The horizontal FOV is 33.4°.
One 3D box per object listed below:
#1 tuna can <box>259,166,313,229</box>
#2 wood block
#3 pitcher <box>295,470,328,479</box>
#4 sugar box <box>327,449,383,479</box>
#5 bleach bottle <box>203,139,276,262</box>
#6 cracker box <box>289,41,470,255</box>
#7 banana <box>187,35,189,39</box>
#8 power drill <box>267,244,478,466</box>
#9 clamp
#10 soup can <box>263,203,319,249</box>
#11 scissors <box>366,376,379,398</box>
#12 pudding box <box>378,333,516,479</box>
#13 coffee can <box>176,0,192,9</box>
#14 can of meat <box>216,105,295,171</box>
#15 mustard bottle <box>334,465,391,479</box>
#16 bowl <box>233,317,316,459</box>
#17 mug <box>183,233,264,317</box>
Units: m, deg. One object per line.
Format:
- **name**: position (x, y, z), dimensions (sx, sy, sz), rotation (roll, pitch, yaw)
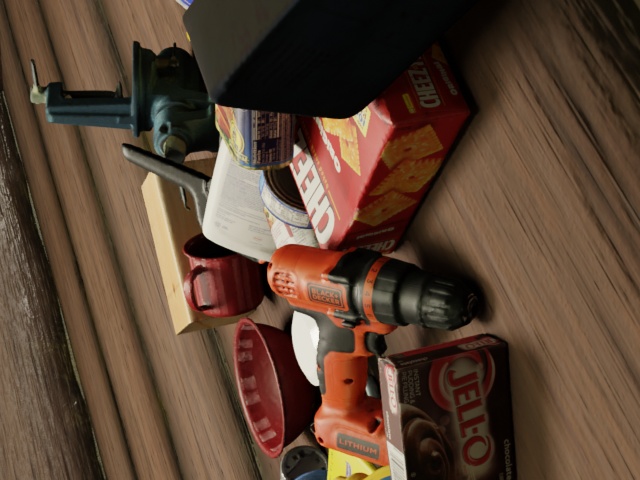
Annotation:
- **tuna can**: position (-0.012, -0.053, 0.971), dimensions (0.034, 0.086, 0.086), rotation (110, 143, -57)
- **wood block**: position (-0.160, 0.008, 1.381), dimensions (0.091, 0.090, 0.206), rotation (141, 117, -66)
- **pitcher**: position (-0.011, 0.344, 1.130), dimensions (0.243, 0.149, 0.145), rotation (115, 155, -52)
- **sugar box**: position (0.068, 0.242, 0.939), dimensions (0.176, 0.048, 0.093), rotation (43, 139, 50)
- **bleach bottle**: position (-0.045, -0.090, 1.049), dimensions (0.068, 0.102, 0.251), rotation (-75, 5, -46)
- **cracker box**: position (0.030, -0.101, 0.858), dimensions (0.214, 0.072, 0.164), rotation (115, 140, -58)
- **banana**: position (-0.123, -0.205, 1.252), dimensions (0.070, 0.037, 0.198), rotation (108, 145, -51)
- **power drill**: position (0.049, 0.096, 0.871), dimensions (0.185, 0.057, 0.188), rotation (12, 123, 35)
- **clamp**: position (-0.122, -0.063, 1.204), dimensions (0.210, 0.165, 0.036), rotation (65, -161, -2)
- **soup can**: position (-0.007, 0.001, 1.009), dimensions (0.069, 0.068, 0.102), rotation (112, 142, -55)
- **scissors**: position (0.033, 0.193, 1.072), dimensions (0.202, 0.016, 0.096), rotation (139, 120, -66)
- **pudding box**: position (0.094, 0.132, 0.782), dimensions (0.039, 0.090, 0.113), rotation (-150, 52, -66)
- **coffee can**: position (-0.076, -0.270, 0.980), dimensions (0.141, 0.102, 0.103), rotation (-3, 97, 61)
- **can of meat**: position (-0.055, -0.118, 0.896), dimensions (0.102, 0.057, 0.084), rotation (-118, 24, -49)
- **mustard bottle**: position (0.075, 0.228, 0.831), dimensions (0.192, 0.058, 0.096), rotation (19, 89, 48)
- **bowl**: position (-0.047, 0.162, 1.208), dimensions (0.162, 0.055, 0.162), rotation (169, 90, -69)
- **mug**: position (-0.118, 0.044, 1.263), dimensions (0.093, 0.117, 0.081), rotation (9, 118, 32)
